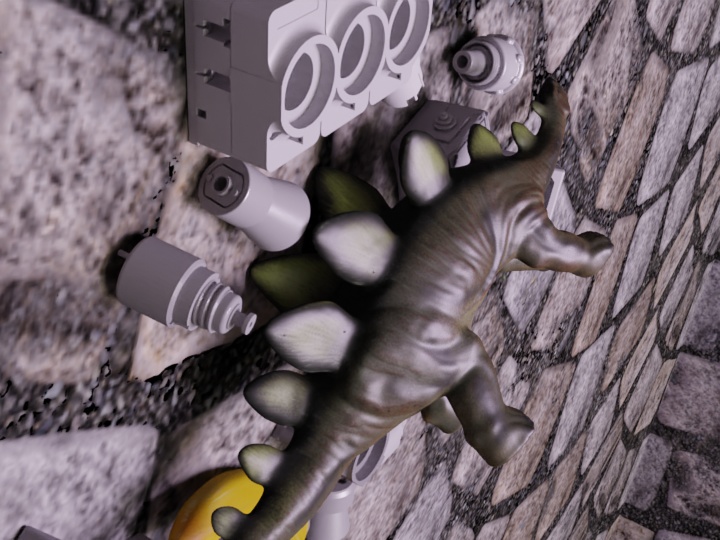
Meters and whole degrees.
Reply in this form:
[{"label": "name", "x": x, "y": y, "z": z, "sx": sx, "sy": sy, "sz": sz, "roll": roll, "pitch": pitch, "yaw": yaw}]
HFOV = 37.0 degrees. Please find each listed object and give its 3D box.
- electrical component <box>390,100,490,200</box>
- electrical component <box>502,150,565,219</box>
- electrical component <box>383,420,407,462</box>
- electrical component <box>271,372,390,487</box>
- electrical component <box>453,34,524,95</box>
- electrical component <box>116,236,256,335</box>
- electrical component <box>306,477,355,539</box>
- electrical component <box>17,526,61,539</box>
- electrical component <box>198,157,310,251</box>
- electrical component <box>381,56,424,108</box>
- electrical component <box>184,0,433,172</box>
[{"label": "electrical component", "x": 0.062, "y": -0.084, "z": 0.822, "sx": 0.061, "sy": 0.061, "sz": 0.096, "roll": -51, "pitch": 144, "yaw": -31}, {"label": "electrical component", "x": 0.123, "y": -0.082, "z": 0.936, "sx": 0.075, "sy": 0.083, "sz": 0.047, "roll": -110, "pitch": -149, "yaw": -67}, {"label": "electrical component", "x": 0.018, "y": 0.142, "z": 0.944, "sx": 0.078, "sy": 0.040, "sz": 0.040, "roll": -39, "pitch": 143, "yaw": -47}, {"label": "electrical component", "x": 0.006, "y": 0.087, "z": 0.846, "sx": 0.150, "sy": 0.062, "sz": 0.089, "roll": -62, "pitch": 155, "yaw": -11}, {"label": "electrical component", "x": 0.095, "y": -0.160, "z": 0.836, "sx": 0.062, "sy": 0.048, "sz": 0.048, "roll": -11, "pitch": 121, "yaw": -53}, {"label": "electrical component", "x": -0.092, "y": 0.012, "z": 0.570, "sx": 0.040, "sy": 0.078, "sz": 0.040, "roll": -61, "pitch": 169, "yaw": -21}, {"label": "electrical component", "x": -0.028, "y": 0.190, "z": 0.887, "sx": 0.045, "sy": 0.045, "sz": 0.055, "roll": -35, "pitch": 140, "yaw": -49}, {"label": "electrical component", "x": -0.177, "y": 0.173, "z": 0.564, "sx": 0.065, "sy": 0.047, "sz": 0.076, "roll": -60, "pitch": 155, "yaw": -16}, {"label": "electrical component", "x": -0.063, "y": -0.040, "z": 0.622, "sx": 0.065, "sy": 0.044, "sz": 0.044, "roll": 28, "pitch": 85, "yaw": -60}, {"label": "electrical component", "x": 0.022, "y": -0.133, "z": 0.717, "sx": 0.040, "sy": 0.040, "sz": 0.046, "roll": -64, "pitch": 162, "yaw": -8}, {"label": "electrical component", "x": -0.024, "y": -0.128, "z": 0.598, "sx": 0.150, "sy": 0.062, "sz": 0.089, "roll": -40, "pitch": 145, "yaw": -45}]
